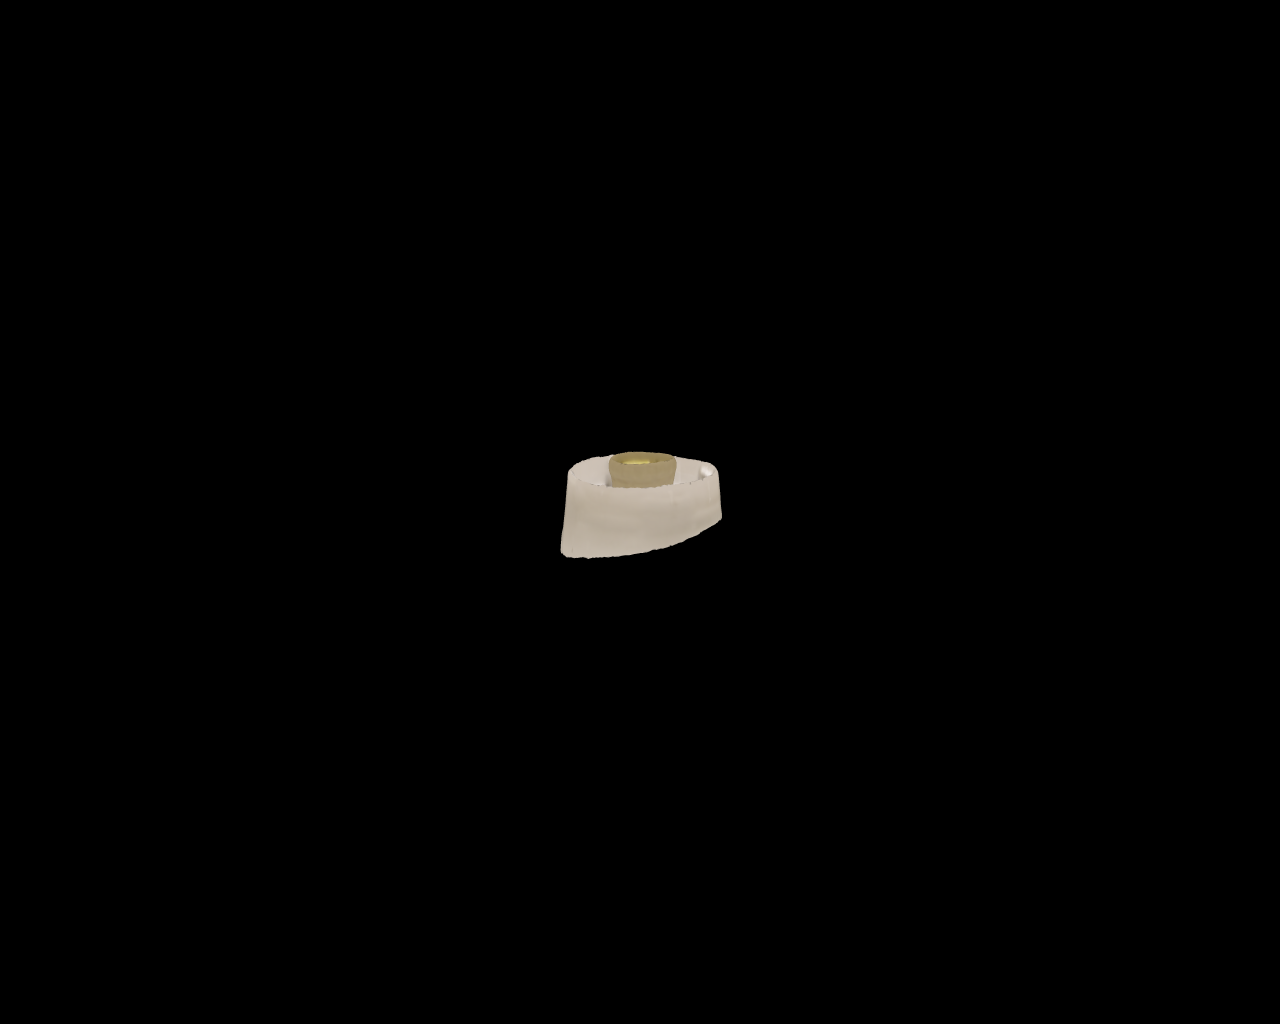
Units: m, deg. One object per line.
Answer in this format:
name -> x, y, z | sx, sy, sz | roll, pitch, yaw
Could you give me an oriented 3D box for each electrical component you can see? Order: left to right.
electrical component -> 0.001, -0.003, 0.650 | 0.099, 0.064, 0.099 | 0, 16, 0
